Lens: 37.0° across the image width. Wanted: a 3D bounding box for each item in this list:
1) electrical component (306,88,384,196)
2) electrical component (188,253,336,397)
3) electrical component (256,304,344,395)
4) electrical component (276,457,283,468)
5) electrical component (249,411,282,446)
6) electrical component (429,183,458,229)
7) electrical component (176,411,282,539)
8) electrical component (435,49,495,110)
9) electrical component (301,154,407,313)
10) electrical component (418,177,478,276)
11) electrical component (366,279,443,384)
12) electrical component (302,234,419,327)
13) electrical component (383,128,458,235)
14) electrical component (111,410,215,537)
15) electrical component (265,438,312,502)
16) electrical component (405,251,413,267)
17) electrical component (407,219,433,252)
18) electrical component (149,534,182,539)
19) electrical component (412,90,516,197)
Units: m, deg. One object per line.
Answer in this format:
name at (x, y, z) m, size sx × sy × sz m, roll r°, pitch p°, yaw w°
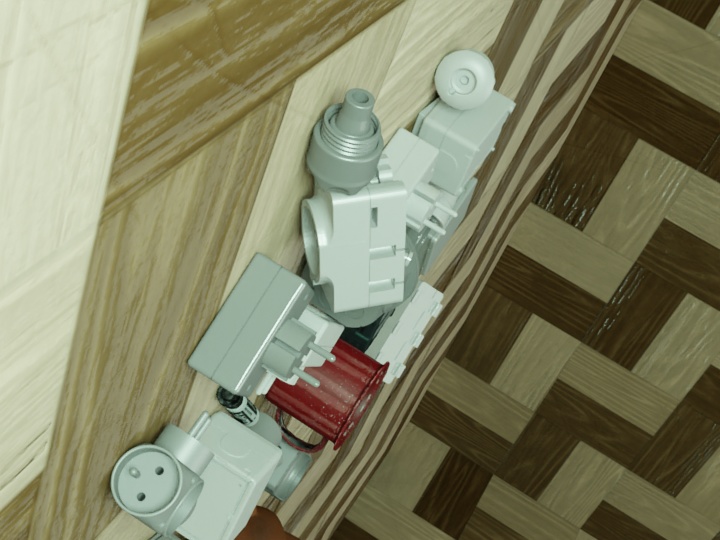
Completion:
electrical component at (-0.007, -0.078, 0.634) m, size 0.043 × 0.043 × 0.062 m, roll -51°, pitch 166°, yaw -42°
electrical component at (-0.053, 0.046, 0.686) m, size 0.083 × 0.076 × 0.047 m, roll -58°, pitch 171°, yaw -6°
electrical component at (-0.056, 0.061, 0.811) m, size 0.075 × 0.047 × 0.083 m, roll -59°, pitch 171°, yaw 0°
electrical component at (-0.102, 0.178, 0.956) m, size 0.055 × 0.045 × 0.045 m, roll -52°, pitch 169°, yaw -33°
electrical component at (-0.098, 0.151, 0.903) m, size 0.078 × 0.040 × 0.040 m, roll -46°, pitch 164°, yaw -53°
electrical component at (0.065, -0.072, 1.009) m, size 0.047 × 0.055 × 0.055 m, roll -60°, pitch 172°, yaw -13°
electrical component at (-0.109, 0.165, 0.818) m, size 0.096 × 0.062 × 0.061 m, roll -63°, pitch 170°, yaw 26°
electrical component at (0.089, -0.160, 0.882) m, size 0.048 × 0.048 × 0.062 m, roll -63°, pitch 178°, yaw 25°
electrical component at (-0.005, -0.023, 0.694) m, size 0.050 × 0.056 × 0.089 m, roll -116°, pitch -159°, yaw -51°
electrical component at (0.075, -0.055, 1.126) m, size 0.099 × 0.048 × 0.099 m, roll -55°, pitch 170°, yaw -22°
electrical component at (0.036, 0.062, 1.221) m, size 0.079 × 0.063 × 0.121 m, roll 33°, pitch 88°, yaw -40°
electrical component at (0.000, 0.000, 0.813) m, size 0.051 × 0.080 × 0.080 m, roll -37°, pitch 157°, yaw -53°
electrical component at (0.040, -0.055, 0.857) m, size 0.083 × 0.076 × 0.047 m, roll -55°, pitch 170°, yaw -21°
electrical component at (-0.119, 0.125, 0.687) m, size 0.079 × 0.044 × 0.077 m, roll -55°, pitch 170°, yaw -17°
electrical component at (-0.084, 0.190, 1.052) m, size 0.050 × 0.056 × 0.089 m, roll -56°, pitch 171°, yaw -15°
electrical component at (0.000, -0.024, 0.755) m, size 0.040 × 0.078 × 0.040 m, roll -155°, pitch -90°, yaw -86°
electrical component at (0.038, -0.039, 0.989) m, size 0.040 × 0.046 × 0.040 m, roll -56°, pitch 171°, yaw -14°
electrical component at (-0.154, 0.248, 0.849) m, size 0.061 × 0.062 × 0.096 m, roll -61°, pitch 171°, yaw 13°
electrical component at (0.087, -0.122, 0.934) m, size 0.096 × 0.061 × 0.061 m, roll -51°, pitch 168°, yaw -40°
